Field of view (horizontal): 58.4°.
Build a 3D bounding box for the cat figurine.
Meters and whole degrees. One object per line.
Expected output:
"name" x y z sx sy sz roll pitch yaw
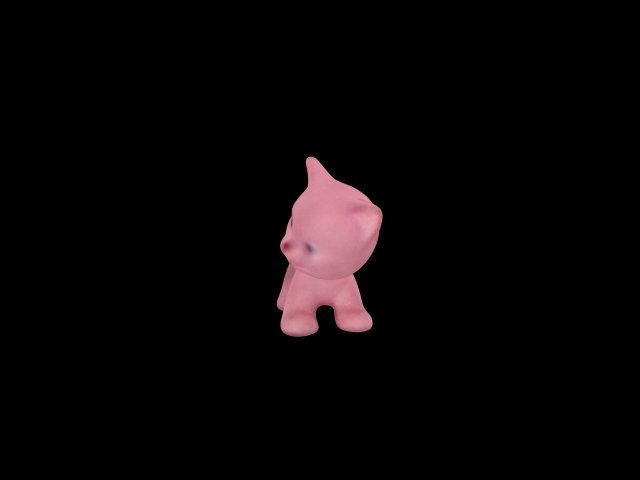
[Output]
"cat figurine" 0.004 0.001 0.400 0.067 0.118 0.127 -1 7 -9
